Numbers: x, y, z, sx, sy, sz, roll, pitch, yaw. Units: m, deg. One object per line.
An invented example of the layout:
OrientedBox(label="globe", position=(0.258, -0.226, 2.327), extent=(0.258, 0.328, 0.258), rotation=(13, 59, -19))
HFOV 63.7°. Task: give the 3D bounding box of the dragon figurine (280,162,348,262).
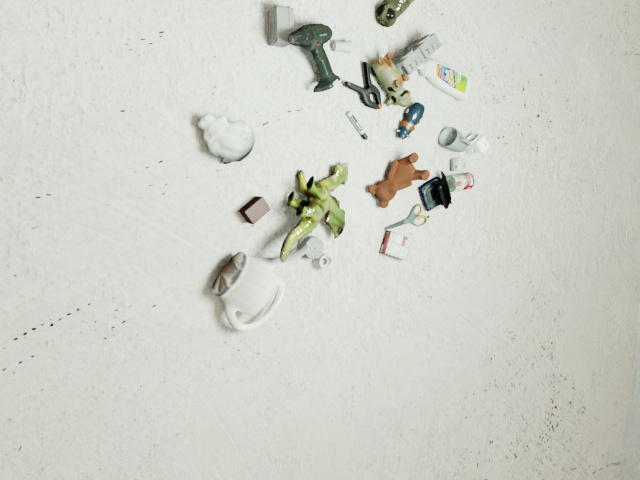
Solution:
OrientedBox(label="dragon figurine", position=(0.005, -0.085, 1.698), extent=(0.240, 0.122, 0.416), rotation=(29, 70, -37))

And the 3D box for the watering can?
OrientedBox(label="watering can", position=(-0.193, 0.114, 1.614), extent=(0.222, 0.104, 0.351), rotation=(39, 76, -27))

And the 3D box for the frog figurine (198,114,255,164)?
OrientedBox(label="frog figurine", position=(-0.275, -0.310, 1.520), extent=(0.137, 0.125, 0.156), rotation=(-37, 126, -1))
